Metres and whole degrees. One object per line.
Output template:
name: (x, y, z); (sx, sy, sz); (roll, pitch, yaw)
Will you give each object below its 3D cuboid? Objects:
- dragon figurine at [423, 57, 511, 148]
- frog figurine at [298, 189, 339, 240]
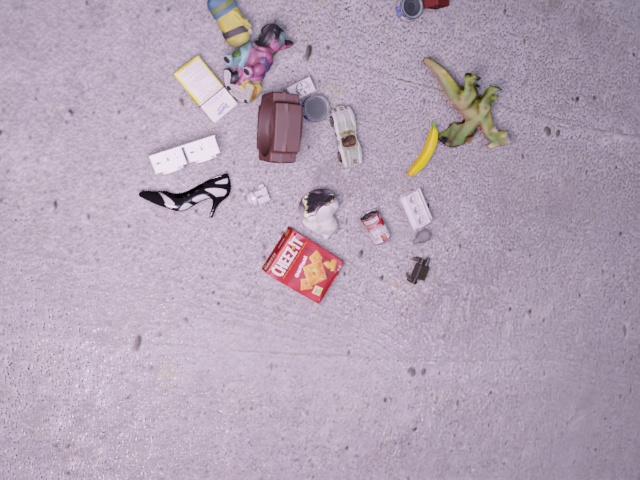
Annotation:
dragon figurine: (0.482, -0.432, 1.753); (0.409, 0.123, 0.241); (20, 100, -12)
frog figurine: (0.005, -0.083, 1.651); (0.139, 0.124, 0.156); (-48, 147, -14)
